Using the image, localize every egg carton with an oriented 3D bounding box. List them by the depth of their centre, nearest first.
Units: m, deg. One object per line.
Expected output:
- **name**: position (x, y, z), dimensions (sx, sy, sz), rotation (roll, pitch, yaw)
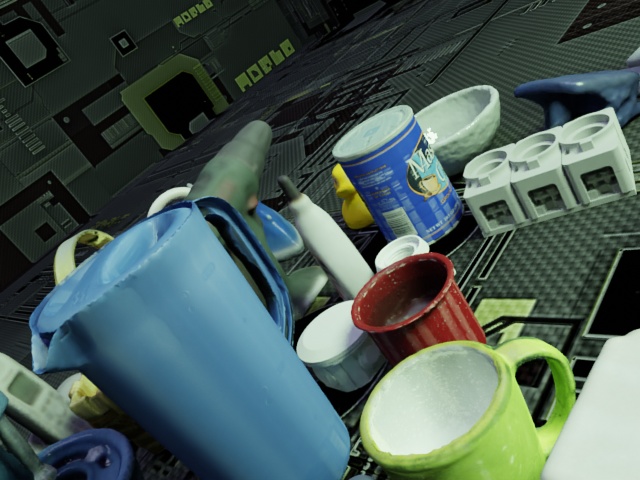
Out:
- **egg carton**: position (0.178, 0.110, 0.282), dimensions (0.107, 0.069, 0.150), rotation (-3, 37, 52)

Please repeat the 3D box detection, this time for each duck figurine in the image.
- **duck figurine**: position (0.052, -0.076, 0.818), dimensions (0.077, 0.086, 0.104), rotation (-20, 26, 31)

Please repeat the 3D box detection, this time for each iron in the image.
- **iron**: position (-0.131, -0.040, 0.925), dimensions (0.119, 0.142, 0.257), rotation (-45, 24, -25)

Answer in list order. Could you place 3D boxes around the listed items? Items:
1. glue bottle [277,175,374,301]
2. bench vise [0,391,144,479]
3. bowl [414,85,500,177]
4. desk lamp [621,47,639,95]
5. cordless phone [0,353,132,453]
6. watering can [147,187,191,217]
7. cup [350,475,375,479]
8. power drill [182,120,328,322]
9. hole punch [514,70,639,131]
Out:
- **glue bottle**: position (0.006, 0.002, 0.605), dimensions (0.037, 0.173, 0.078), rotation (-39, 23, -12)
- **bench vise**: position (-0.252, 0.212, 0.473), dimensions (0.207, 0.220, 0.121), rotation (-31, 22, 8)
- **bowl**: position (0.175, -0.134, 0.777), dimensions (0.167, 0.075, 0.167), rotation (-29, 23, 14)
- **desk lamp**: position (0.372, -0.268, 0.592), dimensions (0.118, 0.214, 0.202), rotation (-42, 23, -18)
- **cordless phone**: position (-0.295, 0.176, 0.653), dimensions (0.094, 0.185, 0.147), rotation (-31, 22, 8)
- **watering can**: position (-0.157, 0.017, 0.773), dimensions (0.172, 0.194, 0.101), rotation (-4, 37, 51)
- **cup**: position (0.003, 0.195, 0.319), dimensions (0.118, 0.095, 0.091), rotation (-39, 23, -12)
- **power drill**: position (-0.080, -0.007, 0.696), dimensions (0.075, 0.209, 0.230), rotation (-12, 31, 43)
- **hole punch**: position (0.293, -0.164, 0.652), dimensions (0.101, 0.091, 0.108), rotation (-40, 23, -13)
